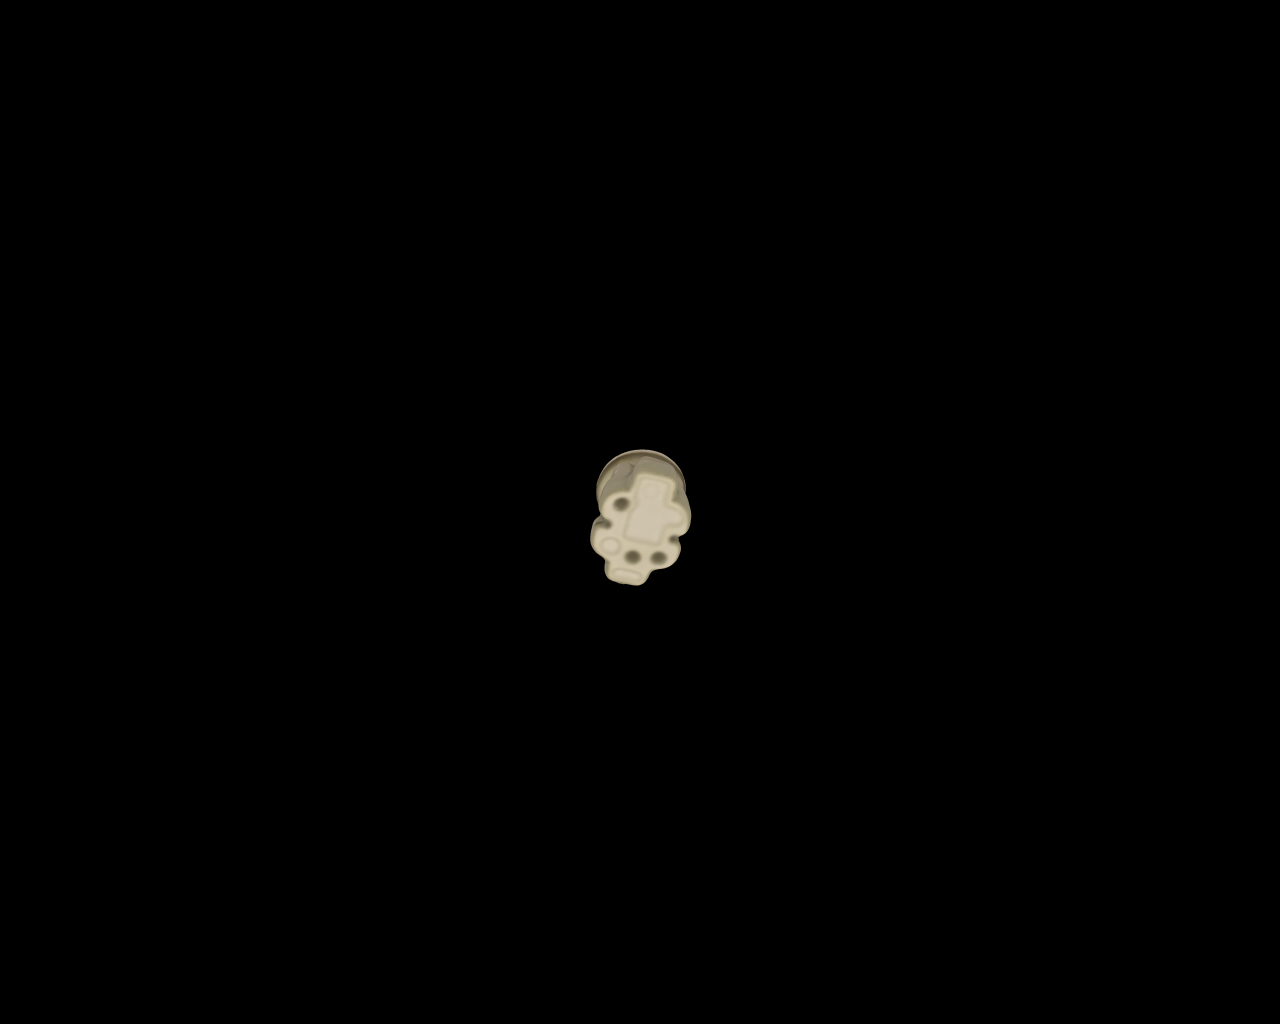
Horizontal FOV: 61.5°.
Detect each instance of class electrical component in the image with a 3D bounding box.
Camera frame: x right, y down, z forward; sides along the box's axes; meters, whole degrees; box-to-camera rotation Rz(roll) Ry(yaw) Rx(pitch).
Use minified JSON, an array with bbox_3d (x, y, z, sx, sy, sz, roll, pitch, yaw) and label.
[{"bbox_3d":[0.001,-0.003,0.650,0.058,0.078,0.057,13,28,-7],"label":"electrical component"}]
